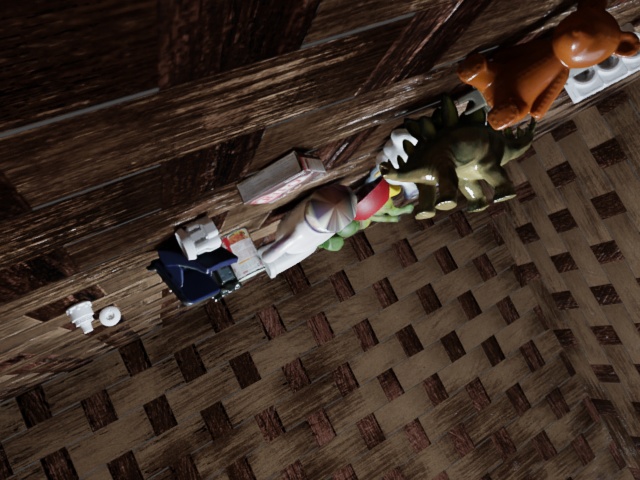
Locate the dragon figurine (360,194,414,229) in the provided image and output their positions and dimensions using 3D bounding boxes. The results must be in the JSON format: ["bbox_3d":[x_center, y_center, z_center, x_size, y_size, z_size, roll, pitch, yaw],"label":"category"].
[{"bbox_3d":[0.145,-0.095,1.689,0.244,0.124,0.403,-8,161,-33],"label":"dragon figurine"}]

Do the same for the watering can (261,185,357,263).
[{"bbox_3d":[0.004,-0.060,1.193,0.354,0.104,0.221,-40,-175,-41],"label":"watering can"}]

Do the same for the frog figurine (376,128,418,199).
[{"bbox_3d":[0.167,-0.171,0.991,0.136,0.125,0.157,-20,142,28],"label":"frog figurine"}]
